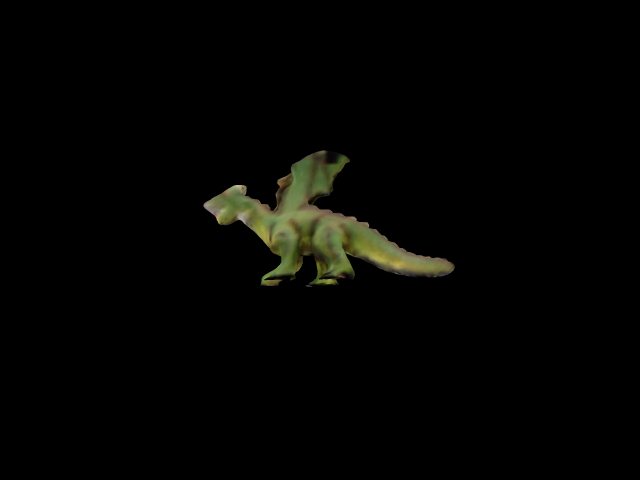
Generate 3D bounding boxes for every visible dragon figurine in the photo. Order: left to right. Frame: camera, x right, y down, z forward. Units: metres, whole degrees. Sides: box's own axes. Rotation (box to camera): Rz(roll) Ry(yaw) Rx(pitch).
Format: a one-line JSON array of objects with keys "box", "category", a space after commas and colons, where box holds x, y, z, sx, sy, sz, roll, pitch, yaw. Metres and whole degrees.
[{"box": [0.003, -0.043, 0.850, 0.410, 0.246, 0.120, -4, -19, 12], "category": "dragon figurine"}]
